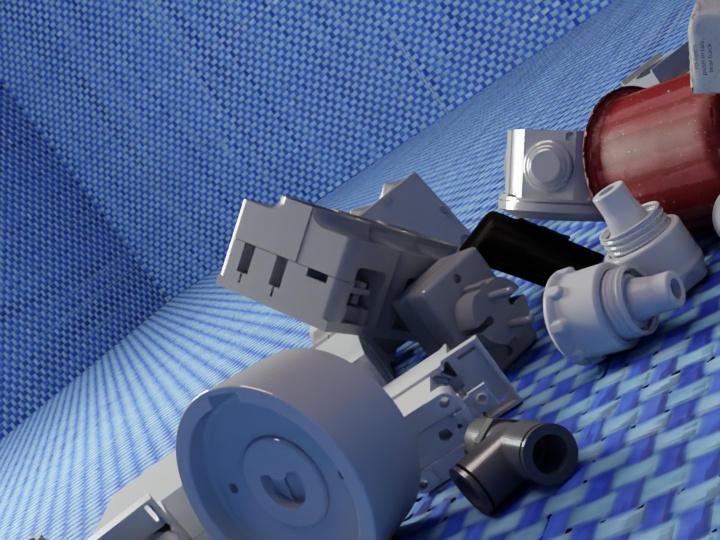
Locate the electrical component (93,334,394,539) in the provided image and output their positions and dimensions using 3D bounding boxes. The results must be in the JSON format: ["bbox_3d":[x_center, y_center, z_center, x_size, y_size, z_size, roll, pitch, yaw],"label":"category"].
[{"bbox_3d":[-0.059,0.117,0.626,0.186,0.060,0.105,-36,8,1],"label":"electrical component"}]

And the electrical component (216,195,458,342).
[{"bbox_3d":[0.000,0.000,0.665,0.150,0.089,0.061,11,-82,-54],"label":"electrical component"}]

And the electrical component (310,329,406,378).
[{"bbox_3d":[0.010,0.046,0.780,0.074,0.052,0.138,-35,8,9],"label":"electrical component"}]

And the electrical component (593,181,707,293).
[{"bbox_3d":[0.140,-0.015,0.536,0.043,0.062,0.043,-35,8,6],"label":"electrical component"}]

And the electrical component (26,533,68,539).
[{"bbox_3d":[-0.241,0.240,0.674,0.089,0.061,0.150,-28,11,47],"label":"electrical component"}]

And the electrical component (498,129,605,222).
[{"bbox_3d":[0.122,-0.055,0.626,0.080,0.051,0.080,2,6,0],"label":"electrical component"}]

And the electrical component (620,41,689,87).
[{"bbox_3d":[0.239,-0.131,0.808,0.042,0.063,0.081,-39,8,-12],"label":"electrical component"}]

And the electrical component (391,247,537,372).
[{"bbox_3d":[0.068,0.025,0.600,0.047,0.065,0.077,-40,9,-28],"label":"electrical component"}]

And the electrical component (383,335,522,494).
[{"bbox_3d":[0.036,0.075,0.534,0.081,0.042,0.063,-35,9,12],"label":"electrical component"}]

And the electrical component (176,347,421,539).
[{"bbox_3d":[-0.023,0.087,0.492,0.108,0.108,0.060,-30,4,41],"label":"electrical component"}]

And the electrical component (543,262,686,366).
[{"bbox_3d":[0.121,0.017,0.506,0.062,0.048,0.048,-20,16,41],"label":"electrical component"}]

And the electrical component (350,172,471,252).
[{"bbox_3d":[0.039,-0.022,0.905,0.100,0.099,0.048,-40,-4,-26],"label":"electrical component"}]

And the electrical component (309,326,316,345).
[{"bbox_3d":[-0.012,0.048,0.912,0.040,0.040,0.078,-41,9,-32],"label":"electrical component"}]

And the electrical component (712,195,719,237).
[{"bbox_3d":[0.182,-0.022,0.483,0.044,0.044,0.065,-35,3,10],"label":"electrical component"}]

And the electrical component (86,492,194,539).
[{"bbox_3d":[-0.128,0.180,0.527,0.121,0.078,0.063,-37,29,-9],"label":"electrical component"}]
